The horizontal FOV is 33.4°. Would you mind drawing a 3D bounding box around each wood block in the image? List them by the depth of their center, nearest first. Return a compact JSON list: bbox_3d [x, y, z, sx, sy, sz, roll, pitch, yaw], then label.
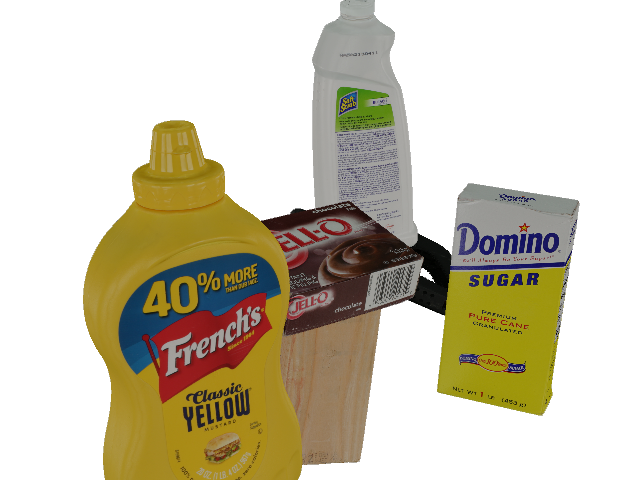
[{"bbox_3d":[-0.004,0.099,1.015,0.090,0.206,0.091,2,14,-22],"label":"wood block"}]

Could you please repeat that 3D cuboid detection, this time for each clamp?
[{"bbox_3d":[0.075,0.011,1.183,0.164,0.036,0.210,-16,51,-34],"label":"clamp"}]

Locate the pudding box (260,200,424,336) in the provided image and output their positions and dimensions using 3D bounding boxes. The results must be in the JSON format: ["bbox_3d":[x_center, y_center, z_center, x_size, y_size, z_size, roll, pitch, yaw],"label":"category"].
[{"bbox_3d":[-0.002,0.016,0.725,0.113,0.039,0.090,-12,35,-33],"label":"pudding box"}]

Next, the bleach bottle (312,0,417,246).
[{"bbox_3d":[0.043,-0.109,1.007,0.102,0.251,0.068,-9,30,-15],"label":"bleach bottle"}]

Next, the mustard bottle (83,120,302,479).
[{"bbox_3d":[-0.060,0.039,0.498,0.096,0.192,0.058,-12,23,-24],"label":"mustard bottle"}]

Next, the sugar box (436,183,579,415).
[{"bbox_3d":[0.150,0.048,0.867,0.093,0.176,0.048,10,23,19],"label":"sugar box"}]
